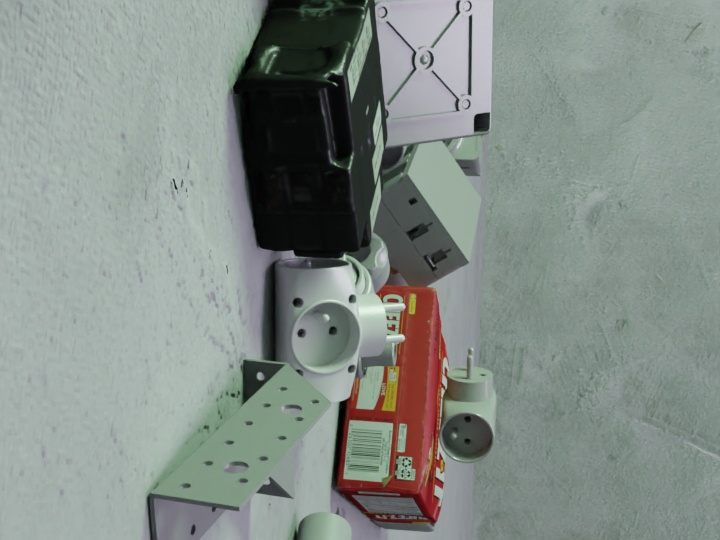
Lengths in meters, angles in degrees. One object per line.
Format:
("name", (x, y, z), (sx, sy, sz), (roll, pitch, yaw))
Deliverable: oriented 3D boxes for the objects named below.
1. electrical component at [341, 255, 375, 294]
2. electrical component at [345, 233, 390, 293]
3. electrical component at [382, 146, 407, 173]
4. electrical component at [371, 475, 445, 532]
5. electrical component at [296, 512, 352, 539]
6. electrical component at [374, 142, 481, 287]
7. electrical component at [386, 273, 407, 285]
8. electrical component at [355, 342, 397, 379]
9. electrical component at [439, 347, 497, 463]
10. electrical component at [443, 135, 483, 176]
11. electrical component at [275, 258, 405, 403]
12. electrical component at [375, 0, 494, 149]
("electrical component", (-0.013, 0.010, 0.687), (0.062, 0.043, 0.043), (77, 18, -53))
("electrical component", (0.000, 0.000, 0.765), (0.062, 0.043, 0.043), (76, 18, -63))
("electrical component", (0.017, -0.124, 0.837), (0.077, 0.044, 0.079), (-68, 158, -64))
("electrical component", (0.049, 0.220, 1.046), (0.096, 0.061, 0.061), (65, 29, -70))
("electrical component", (-0.024, 0.183, 0.666), (0.065, 0.044, 0.044), (-83, 171, -54))
("electrical component", (0.049, -0.055, 0.913), (0.089, 0.062, 0.150), (54, 22, -14))
("electrical component", (0.034, 0.018, 0.968), (0.043, 0.043, 0.081), (-70, 160, -61))
("electrical component", (-0.009, 0.049, 0.663), (0.043, 0.062, 0.043), (2, 90, -81))
("electrical component", (0.088, 0.102, 0.863), (0.077, 0.043, 0.079), (-61, 152, -73))
("electrical component", (0.073, -0.170, 1.021), (0.061, 0.089, 0.150), (53, 40, -75))
("electrical component", (-0.010, 0.033, 0.617), (0.044, 0.079, 0.077), (-159, -112, -66))
("electrical component", (0.027, -0.136, 0.681), (0.056, 0.109, 0.108), (28, -55, 56))
